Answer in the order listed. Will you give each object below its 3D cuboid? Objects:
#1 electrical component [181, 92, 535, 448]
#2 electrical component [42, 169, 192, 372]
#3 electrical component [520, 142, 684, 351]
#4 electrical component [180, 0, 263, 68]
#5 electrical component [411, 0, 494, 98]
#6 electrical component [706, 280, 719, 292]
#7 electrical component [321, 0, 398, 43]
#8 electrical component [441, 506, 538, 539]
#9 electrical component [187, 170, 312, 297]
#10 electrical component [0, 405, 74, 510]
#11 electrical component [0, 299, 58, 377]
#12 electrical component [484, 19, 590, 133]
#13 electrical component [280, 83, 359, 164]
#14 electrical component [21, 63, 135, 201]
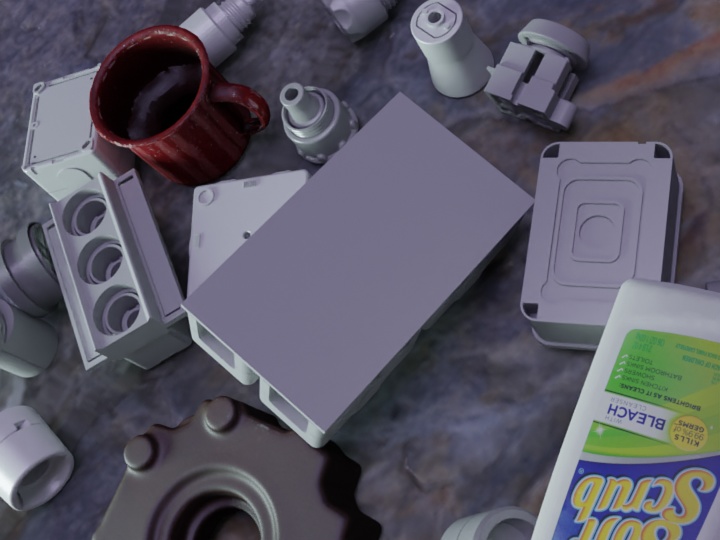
[{"bbox_3d":[0.000,0.000,0.635,0.105,0.060,0.186,40,70,10],"label":"electrical component"},{"bbox_3d":[-0.162,0.003,0.734,0.079,0.063,0.121,-30,61,9],"label":"electrical component"},{"bbox_3d":[0.141,-0.012,0.620,0.078,0.057,0.113,3,71,23],"label":"electrical component"},{"bbox_3d":[-0.105,-0.178,0.797,0.078,0.040,0.040,-40,60,3],"label":"electrical component"},{"bbox_3d":[0.058,-0.147,0.703,0.044,0.065,0.044,-8,67,19],"label":"electrical component"},{"bbox_3d":[0.229,0.039,0.568,0.077,0.044,0.079,-9,64,16],"label":"electrical component"},{"bbox_3d":[0.007,-0.194,0.756,0.062,0.043,0.043,-37,61,3],"label":"electrical component"},{"bbox_3d":[0.075,0.197,0.562,0.052,0.074,0.138,-8,75,-28],"label":"electrical component"},{"bbox_3d":[-0.065,-0.015,0.710,0.100,0.048,0.099,-7,68,19],"label":"electrical component"},{"bbox_3d":[-0.225,0.126,0.717,0.047,0.055,0.055,37,86,26],"label":"electrical component"},{"bbox_3d":[-0.252,0.043,0.745,0.043,0.081,0.043,-8,67,19],"label":"electrical component"},{"bbox_3d":[0.115,-0.125,0.683,0.066,0.048,0.055,26,89,28],"label":"electrical component"},{"bbox_3d":[-0.033,-0.104,0.725,0.048,0.062,0.048,-9,67,21],"label":"electrical component"},{"bbox_3d":[-0.203,-0.103,0.799,0.062,0.061,0.096,-13,58,17],"label":"electrical component"}]
